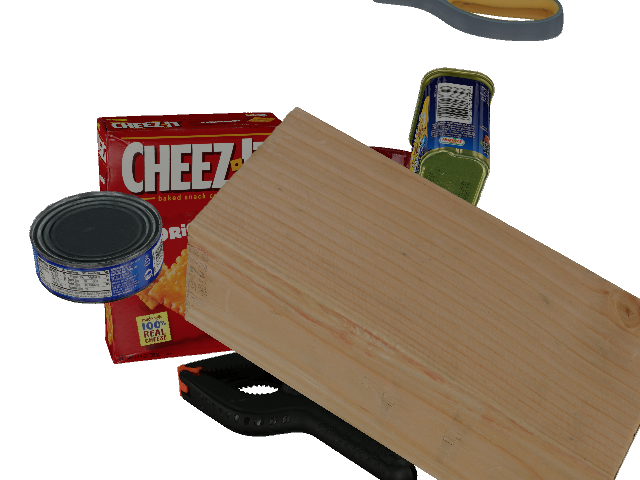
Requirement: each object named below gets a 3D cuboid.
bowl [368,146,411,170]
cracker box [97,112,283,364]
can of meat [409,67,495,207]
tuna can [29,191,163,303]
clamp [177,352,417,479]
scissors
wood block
[{"bbox_3d":[0.071,-0.047,1.115,0.162,0.055,0.162,6,23,-3],"label":"bowl"},{"bbox_3d":[-0.114,-0.003,0.967,0.164,0.214,0.072,-4,19,-18],"label":"cracker box"},{"bbox_3d":[0.100,-0.068,0.830,0.057,0.084,0.102,8,-35,0],"label":"can of meat"},{"bbox_3d":[-0.147,0.004,0.707,0.086,0.034,0.086,1,35,-1],"label":"tuna can"},{"bbox_3d":[-0.008,0.117,0.848,0.210,0.036,0.164,9,31,16],"label":"clamp"},{"bbox_3d":[0.056,-0.159,0.648,0.202,0.016,0.096,20,44,25],"label":"scissors"},{"bbox_3d":[0.046,0.039,0.500,0.206,0.090,0.090,30,-33,13],"label":"wood block"}]
